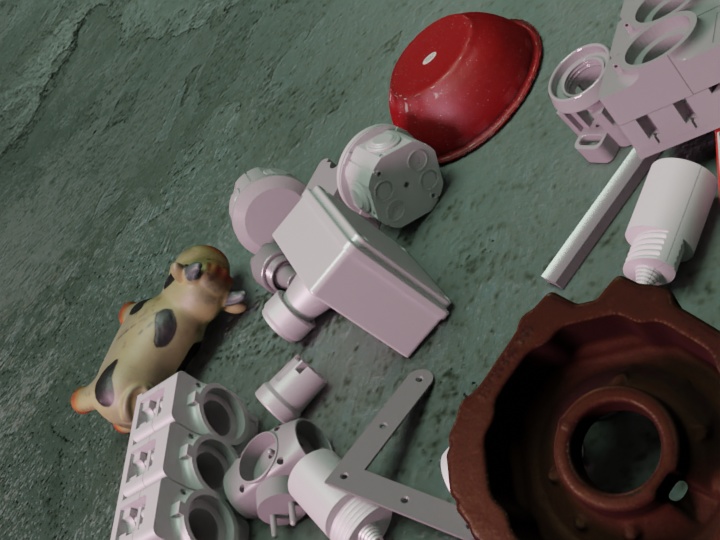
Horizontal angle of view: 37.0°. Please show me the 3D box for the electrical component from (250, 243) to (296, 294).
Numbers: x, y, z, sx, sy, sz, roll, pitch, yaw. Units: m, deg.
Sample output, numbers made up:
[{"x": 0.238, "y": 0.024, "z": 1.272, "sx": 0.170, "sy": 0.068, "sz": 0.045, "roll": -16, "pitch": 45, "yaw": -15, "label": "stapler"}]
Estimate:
[{"x": -0.070, "y": 0.002, "z": 0.969, "sx": 0.043, "sy": 0.043, "sz": 0.062, "roll": -53, "pitch": 34, "yaw": -2, "label": "electrical component"}]

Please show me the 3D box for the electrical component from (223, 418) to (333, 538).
[{"x": -0.059, "y": 0.162, "z": 0.798, "sx": 0.077, "sy": 0.044, "sz": 0.079, "roll": -38, "pitch": 35, "yaw": 21, "label": "electrical component"}]

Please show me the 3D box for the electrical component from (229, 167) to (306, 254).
[{"x": -0.083, "y": -0.056, "z": 1.010, "sx": 0.080, "sy": 0.080, "sz": 0.051, "roll": -49, "pitch": 27, "yaw": 5, "label": "electrical component"}]

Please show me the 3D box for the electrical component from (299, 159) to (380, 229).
[{"x": -0.021, "y": -0.045, "z": 0.942, "sx": 0.050, "sy": 0.056, "sz": 0.089, "roll": 6, "pitch": 63, "yaw": 53, "label": "electrical component"}]

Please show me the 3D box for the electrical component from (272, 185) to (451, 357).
[{"x": 0.000, "y": 0.000, "z": 0.823, "sx": 0.056, "sy": 0.109, "sz": 0.108, "roll": -50, "pitch": 32, "yaw": 8, "label": "electrical component"}]

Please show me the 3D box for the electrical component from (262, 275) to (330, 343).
[{"x": -0.050, "y": 0.029, "z": 0.917, "sx": 0.055, "sy": 0.045, "sz": 0.045, "roll": -45, "pitch": 33, "yaw": 11, "label": "electrical component"}]

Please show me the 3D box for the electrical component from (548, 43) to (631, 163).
[{"x": 0.173, "y": -0.126, "z": 0.776, "sx": 0.058, "sy": 0.057, "sz": 0.078, "roll": 11, "pitch": 68, "yaw": 55, "label": "electrical component"}]

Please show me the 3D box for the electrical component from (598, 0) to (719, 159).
[{"x": 0.219, "y": -0.156, "z": 0.716, "sx": 0.089, "sy": 0.061, "sz": 0.150, "roll": -22, "pitch": 31, "yaw": 39, "label": "electrical component"}]

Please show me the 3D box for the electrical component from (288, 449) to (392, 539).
[{"x": -0.010, "y": 0.162, "z": 0.735, "sx": 0.043, "sy": 0.043, "sz": 0.081, "roll": -52, "pitch": 43, "yaw": -1, "label": "electrical component"}]

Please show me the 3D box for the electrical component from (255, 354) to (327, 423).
[{"x": -0.054, "y": 0.096, "z": 0.863, "sx": 0.046, "sy": 0.040, "sz": 0.040, "roll": -46, "pitch": 32, "yaw": -2, "label": "electrical component"}]

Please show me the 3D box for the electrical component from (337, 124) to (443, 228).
[{"x": 0.026, "y": -0.078, "z": 0.895, "sx": 0.080, "sy": 0.080, "sz": 0.051, "roll": -53, "pitch": 38, "yaw": -2, "label": "electrical component"}]

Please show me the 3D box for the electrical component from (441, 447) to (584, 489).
[{"x": 0.091, "y": 0.101, "z": 0.669, "sx": 0.077, "sy": 0.043, "sz": 0.079, "roll": -35, "pitch": 36, "yaw": 25, "label": "electrical component"}]

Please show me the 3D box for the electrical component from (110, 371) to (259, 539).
[{"x": -0.132, "y": 0.165, "z": 0.843, "sx": 0.062, "sy": 0.089, "sz": 0.150, "roll": -32, "pitch": 37, "yaw": 29, "label": "electrical component"}]

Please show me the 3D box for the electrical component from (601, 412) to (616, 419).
[{"x": 0.133, "y": 0.059, "z": 0.647, "sx": 0.045, "sy": 0.055, "sz": 0.045, "roll": -32, "pitch": 37, "yaw": 28, "label": "electrical component"}]

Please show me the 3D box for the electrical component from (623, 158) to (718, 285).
[{"x": 0.189, "y": -0.024, "z": 0.669, "sx": 0.043, "sy": 0.043, "sz": 0.081, "roll": 0, "pitch": 59, "yaw": 52, "label": "electrical component"}]
